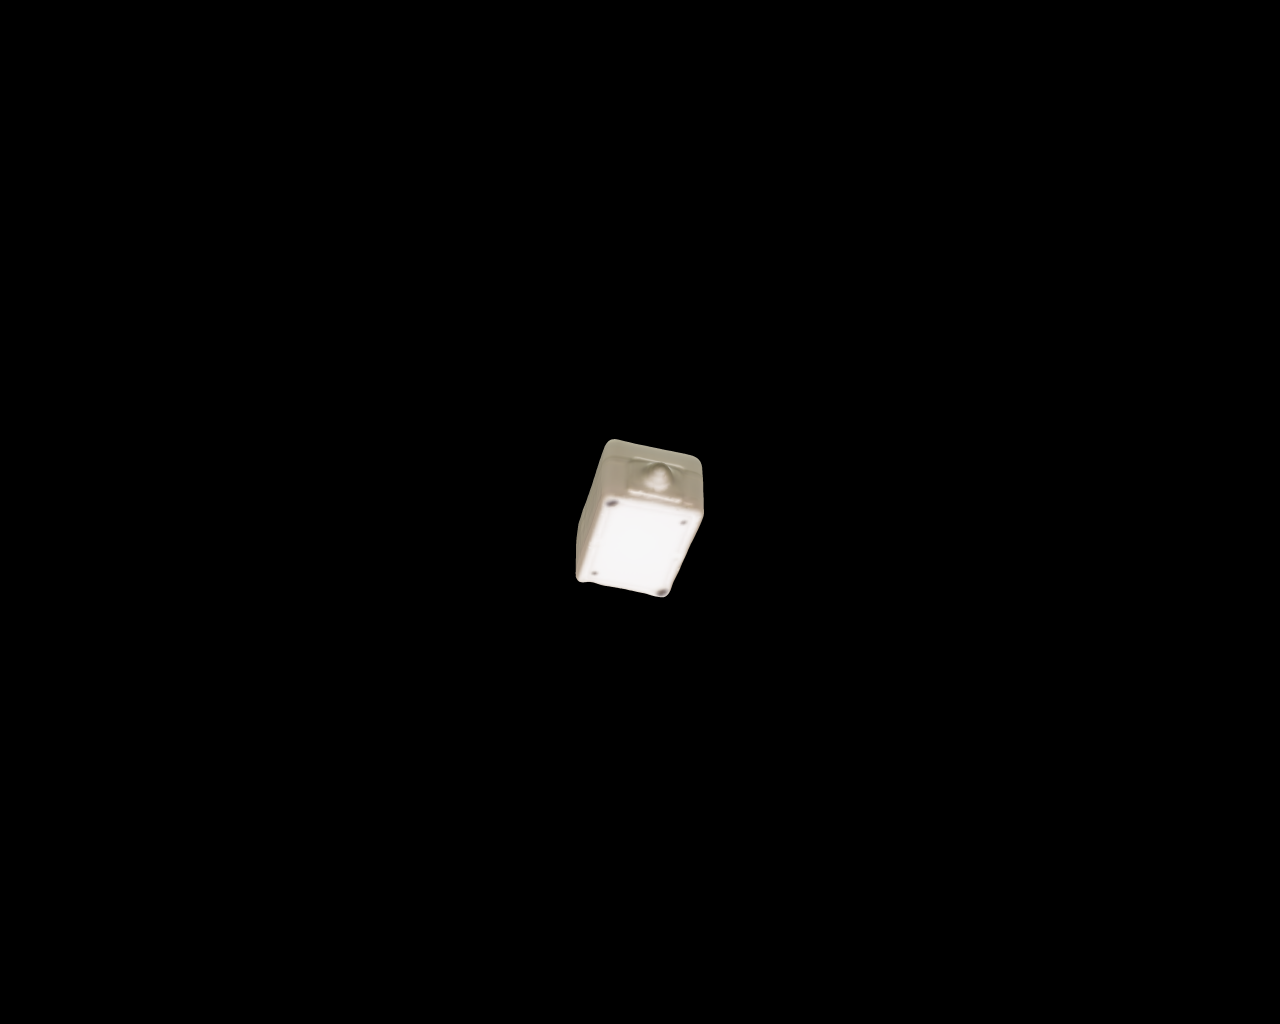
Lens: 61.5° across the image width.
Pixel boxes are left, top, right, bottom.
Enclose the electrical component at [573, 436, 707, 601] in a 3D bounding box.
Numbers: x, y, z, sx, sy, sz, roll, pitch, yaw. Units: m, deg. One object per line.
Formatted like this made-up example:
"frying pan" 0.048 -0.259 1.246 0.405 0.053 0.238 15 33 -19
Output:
"electrical component" 0.001 -0.003 0.650 0.062 0.061 0.096 11 -47 -11
